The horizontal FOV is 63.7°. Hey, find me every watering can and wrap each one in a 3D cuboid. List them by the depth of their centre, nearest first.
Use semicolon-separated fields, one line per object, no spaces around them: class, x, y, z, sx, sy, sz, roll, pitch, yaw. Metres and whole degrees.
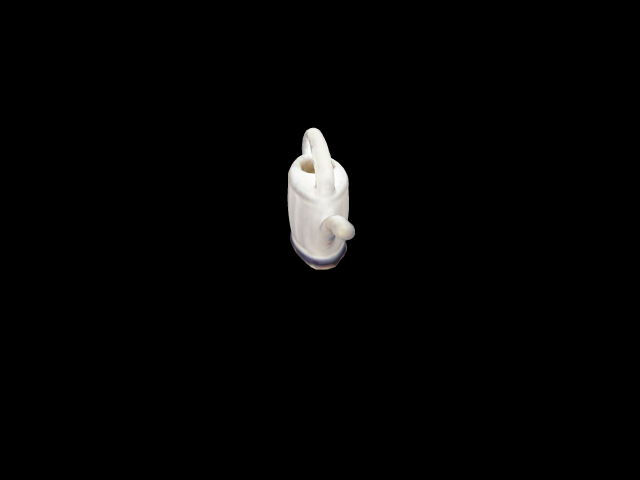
watering can;0.003;-0.043;0.850;0.104;0.219;0.356;-5;37;-6
